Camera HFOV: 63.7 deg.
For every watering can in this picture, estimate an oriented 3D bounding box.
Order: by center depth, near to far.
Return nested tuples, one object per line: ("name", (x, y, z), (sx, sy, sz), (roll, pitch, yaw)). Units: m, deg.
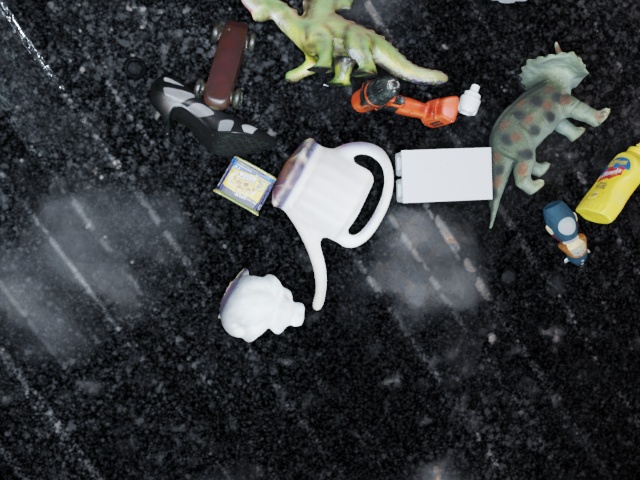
("watering can", (0.003, -0.052, 1.023), (0.224, 0.104, 0.348), (29, 89, -5))

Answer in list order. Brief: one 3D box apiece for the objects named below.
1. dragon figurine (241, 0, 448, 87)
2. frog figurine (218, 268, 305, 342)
("dragon figurine", (0.051, -0.428, 1.022), (0.410, 0.121, 0.244), (2, 84, -7))
("frog figurine", (-0.112, 0.139, 1.014), (0.160, 0.121, 0.139), (25, 71, 5))
